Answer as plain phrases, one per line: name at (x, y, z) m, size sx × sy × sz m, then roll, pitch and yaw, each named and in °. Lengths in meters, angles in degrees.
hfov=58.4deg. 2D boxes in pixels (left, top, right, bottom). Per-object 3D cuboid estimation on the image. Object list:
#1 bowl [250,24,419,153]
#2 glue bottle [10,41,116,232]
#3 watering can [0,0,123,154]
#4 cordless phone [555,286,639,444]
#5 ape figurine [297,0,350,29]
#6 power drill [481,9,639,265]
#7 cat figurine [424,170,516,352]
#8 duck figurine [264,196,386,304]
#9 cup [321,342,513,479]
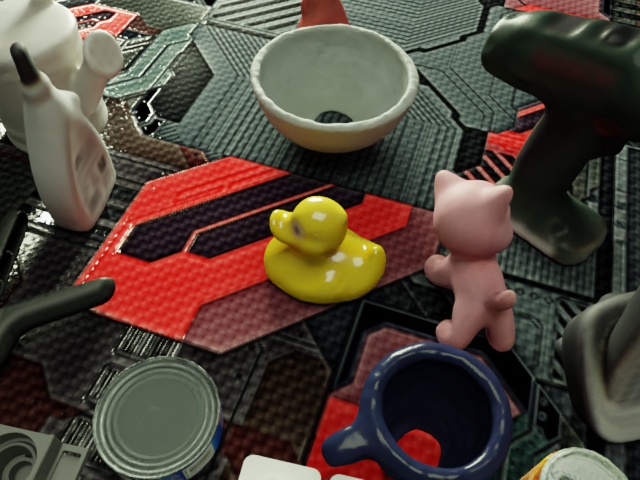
bowl at (0.014, -0.143, 0.586) m, size 0.167 × 0.075 × 0.167 m, roll 1°, pitch 53°, yaw -2°
glue bottle at (-0.215, -0.086, 0.471) m, size 0.037 × 0.173 × 0.078 m, roll 8°, pitch 53°, yaw 4°
watering can at (-0.262, -0.179, 0.525) m, size 0.173 × 0.194 × 0.101 m, roll 0°, pitch 53°, yaw -2°
cordless phone at (0.252, 0.055, 0.381) m, size 0.148 × 0.185 × 0.094 m, roll -13°, pitch 55°, yaw -12°
ape figurine at (0.000, -0.262, 0.663) m, size 0.076 × 0.092 × 0.078 m, roll 33°, pitch 58°, yaw 20°
power drill at (0.224, -0.077, 0.464) m, size 0.076 × 0.208 × 0.229 m, roll -37°, pitch 63°, yaw -26°
cat figurine at (0.125, 0.009, 0.451) m, size 0.067 × 0.118 × 0.127 m, roll -4°, pitch 54°, yaw -5°
duck figurine at (0.004, 0.002, 0.471) m, size 0.104 × 0.086 × 0.077 m, roll 10°, pitch 53°, yaw 5°
cup at (0.056, 0.131, 0.371) m, size 0.118 × 0.095 × 0.091 m, roll -16°, pitch 55°, yaw -14°
